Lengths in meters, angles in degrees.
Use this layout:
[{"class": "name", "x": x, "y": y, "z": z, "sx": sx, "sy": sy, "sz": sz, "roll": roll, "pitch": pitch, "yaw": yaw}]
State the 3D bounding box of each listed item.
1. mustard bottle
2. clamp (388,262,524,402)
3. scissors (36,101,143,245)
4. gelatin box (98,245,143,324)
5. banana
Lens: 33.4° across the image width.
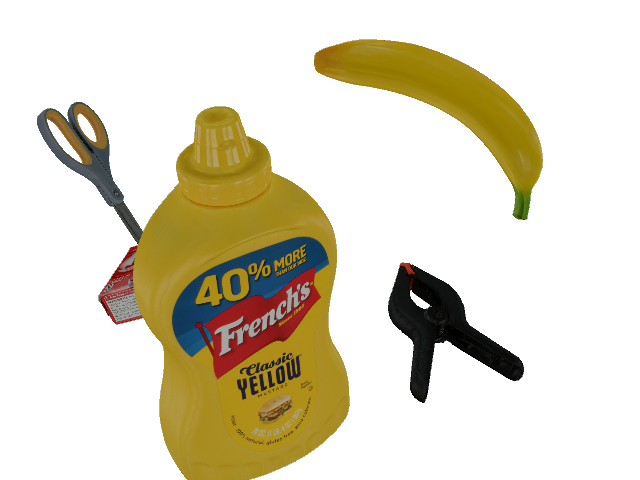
[{"class": "mustard bottle", "x": -0.037, "y": 0.025, "z": 0.501, "sx": 0.096, "sy": 0.192, "sz": 0.058, "roll": -19, "pitch": 38, "yaw": -20}, {"class": "clamp", "x": 0.128, "y": 0.089, "z": 1.078, "sx": 0.120, "sy": 0.171, "sz": 0.039, "roll": 1, "pitch": -45, "yaw": -19}, {"class": "scissors", "x": -0.211, "y": -0.062, "z": 1.092, "sx": 0.016, "sy": 0.201, "sz": 0.096, "roll": -27, "pitch": 27, "yaw": 27}, {"class": "gelatin box", "x": -0.109, "y": 0.022, "z": 0.781, "sx": 0.089, "sy": 0.030, "sz": 0.073, "roll": -15, "pitch": 25, "yaw": 19}, {"class": "banana", "x": 0.091, "y": -0.097, "z": 0.773, "sx": 0.198, "sy": 0.069, "sz": 0.037, "roll": 36, "pitch": 4, "yaw": -1}]
